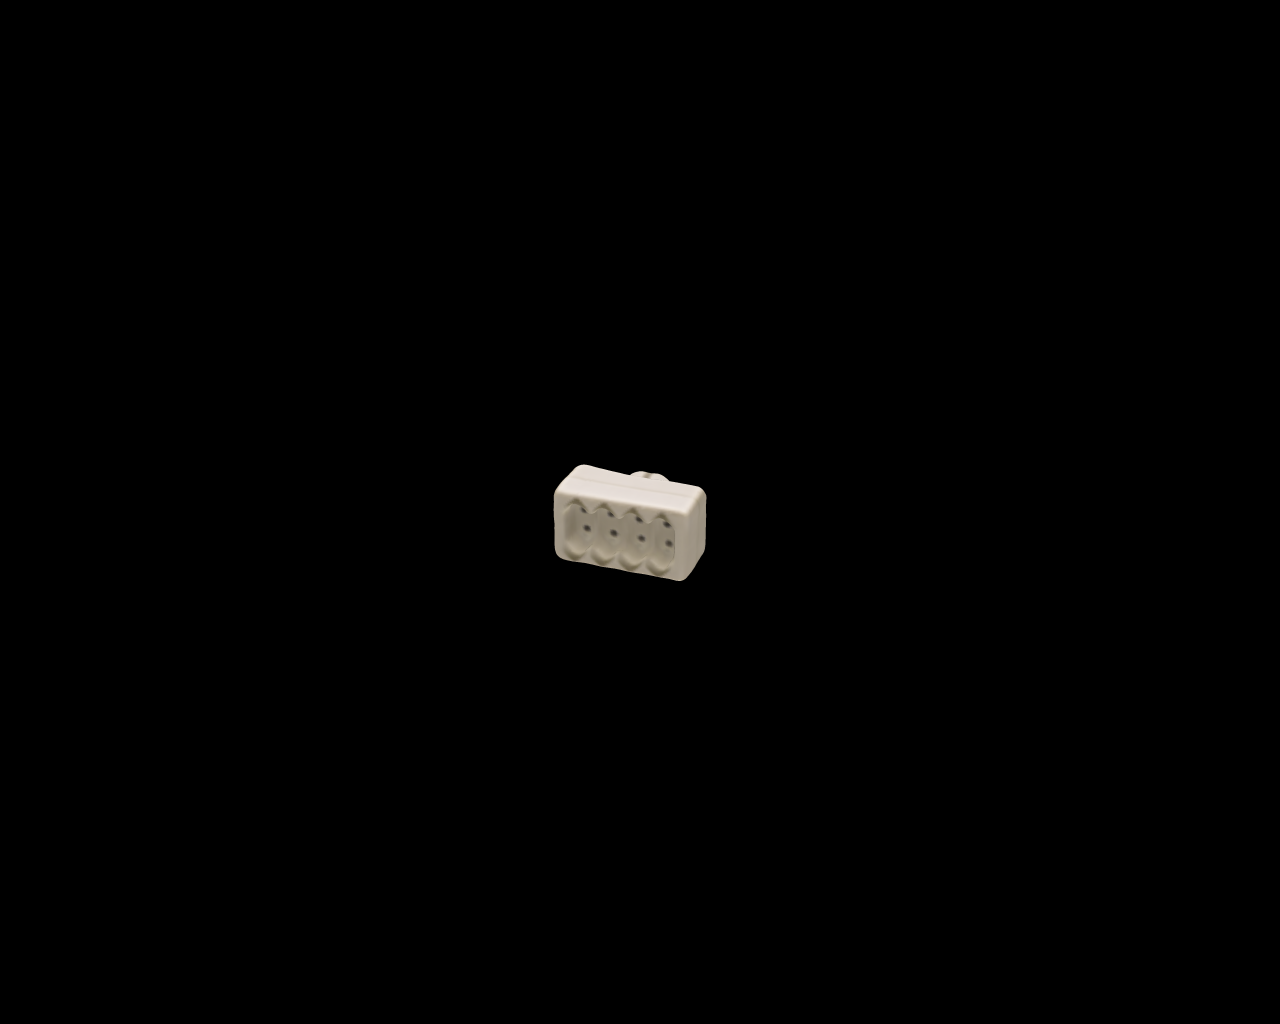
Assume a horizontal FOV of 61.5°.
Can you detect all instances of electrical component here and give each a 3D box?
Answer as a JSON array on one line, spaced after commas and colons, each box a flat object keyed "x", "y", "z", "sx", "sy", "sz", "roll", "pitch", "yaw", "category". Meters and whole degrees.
[{"x": 0.001, "y": -0.003, "z": 0.650, "sx": 0.083, "sy": 0.047, "sz": 0.076, "roll": 11, "pitch": 32, "yaw": 18, "category": "electrical component"}]
